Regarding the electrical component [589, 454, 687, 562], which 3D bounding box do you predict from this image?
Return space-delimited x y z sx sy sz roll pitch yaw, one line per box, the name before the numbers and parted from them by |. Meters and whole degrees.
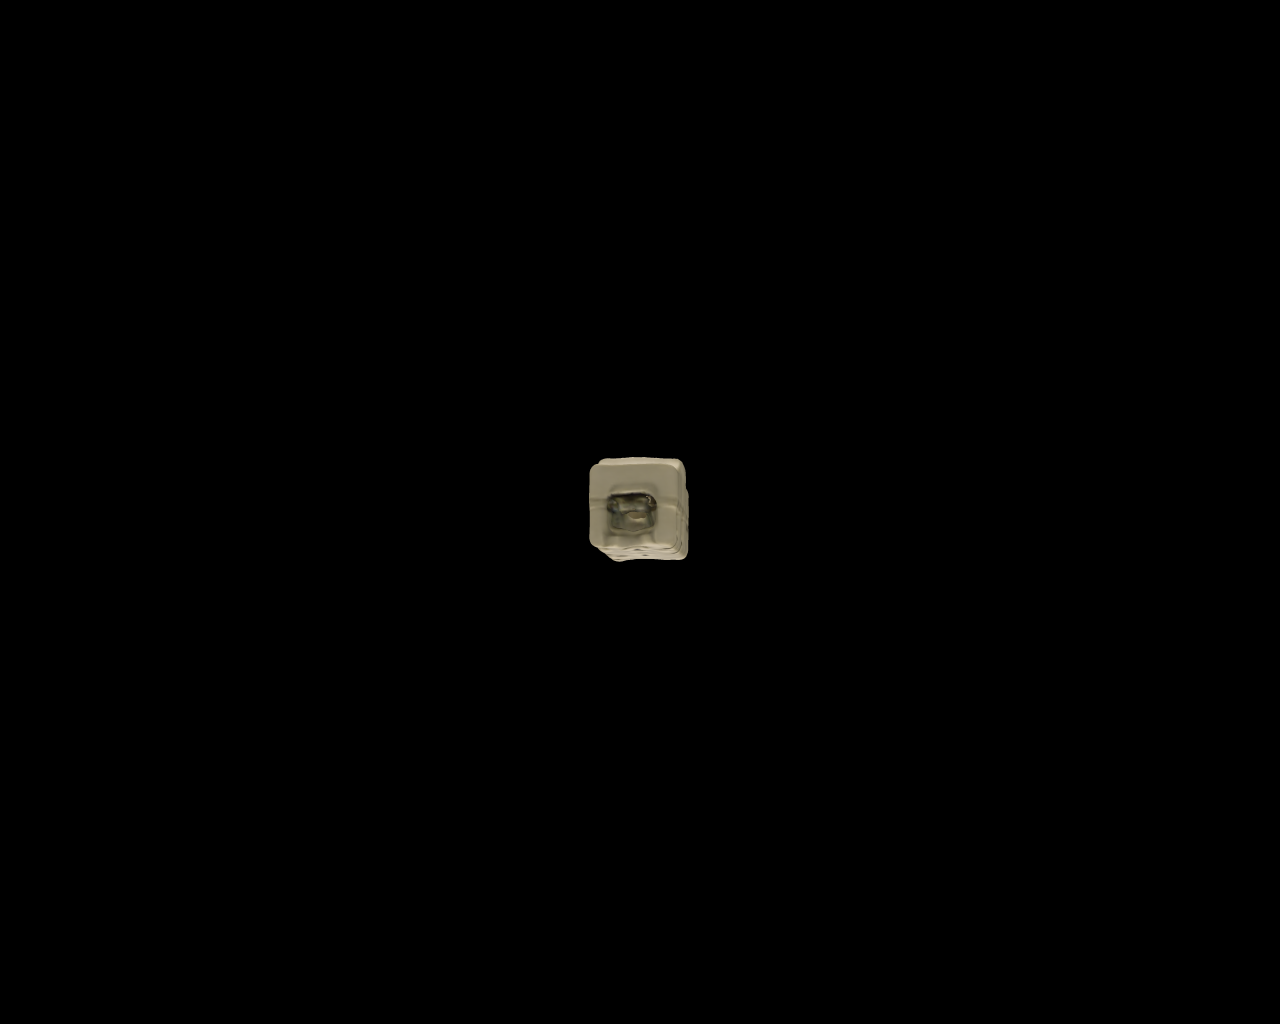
electrical component | 0.001 -0.003 0.650 0.050 0.055 0.089 -1 -9 7
